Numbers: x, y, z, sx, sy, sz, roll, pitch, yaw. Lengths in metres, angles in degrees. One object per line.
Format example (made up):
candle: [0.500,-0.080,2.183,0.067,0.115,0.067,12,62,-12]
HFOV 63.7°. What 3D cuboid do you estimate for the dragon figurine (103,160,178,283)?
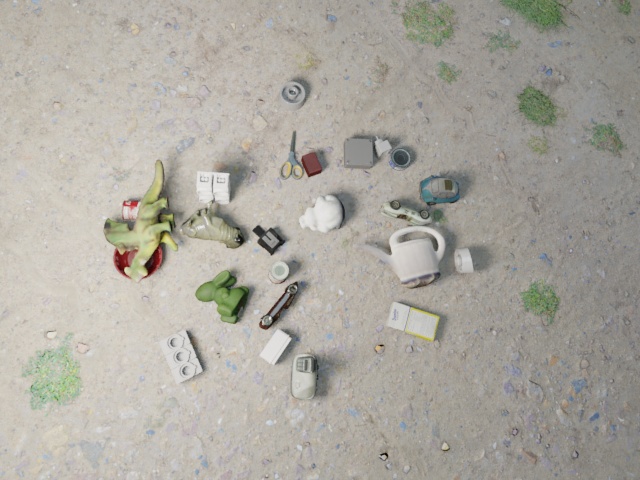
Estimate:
dragon figurine: [-0.613,-0.057,1.735,0.243,0.120,0.415,-13,75,-4]

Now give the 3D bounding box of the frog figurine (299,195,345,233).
frog figurine: [0.006,-0.095,1.880,0.160,0.123,0.137,-5,97,-21]

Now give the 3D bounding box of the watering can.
watering can: [0.306,0.071,1.883,0.348,0.103,0.226,-12,79,-12]
